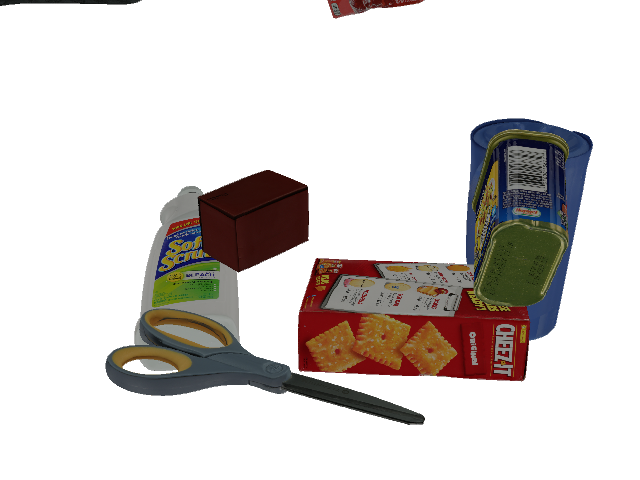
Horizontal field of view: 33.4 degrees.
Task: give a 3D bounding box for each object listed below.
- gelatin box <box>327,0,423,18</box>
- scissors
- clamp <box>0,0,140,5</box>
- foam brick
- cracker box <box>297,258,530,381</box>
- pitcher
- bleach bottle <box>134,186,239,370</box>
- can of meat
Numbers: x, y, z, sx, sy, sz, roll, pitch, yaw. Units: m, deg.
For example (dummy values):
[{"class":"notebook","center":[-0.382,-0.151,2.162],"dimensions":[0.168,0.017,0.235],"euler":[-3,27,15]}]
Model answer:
[{"class":"gelatin box","center":[0.031,-0.188,0.696],"dimensions":[0.030,0.073,0.089],"euler":[-35,24,-33]},{"class":"scissors","center":[-0.046,0.087,0.643],"dimensions":[0.202,0.016,0.096],"euler":[22,31,34]},{"class":"clamp","center":[-0.188,-0.151,0.595],"dimensions":[0.171,0.039,0.120],"euler":[-8,24,-17]},{"class":"foam brick","center":[-0.055,-0.018,0.880],"dimensions":[0.078,0.051,0.053],"euler":[-24,35,-34]},{"class":"cracker box","center":[0.091,0.077,1.061],"dimensions":[0.214,0.072,0.164],"euler":[3,17,5]},{"class":"pitcher","center":[0.223,-0.007,1.221],"dimensions":[0.149,0.243,0.145],"euler":[-1,25,-6]},{"class":"bleach bottle","center":[-0.139,0.025,1.106],"dimensions":[0.102,0.068,0.251],"euler":[-6,37,-4]},{"class":"can of meat","center":[0.140,-0.013,0.754],"dimensions":[0.057,0.084,0.102],"euler":[7,-37,1]}]
